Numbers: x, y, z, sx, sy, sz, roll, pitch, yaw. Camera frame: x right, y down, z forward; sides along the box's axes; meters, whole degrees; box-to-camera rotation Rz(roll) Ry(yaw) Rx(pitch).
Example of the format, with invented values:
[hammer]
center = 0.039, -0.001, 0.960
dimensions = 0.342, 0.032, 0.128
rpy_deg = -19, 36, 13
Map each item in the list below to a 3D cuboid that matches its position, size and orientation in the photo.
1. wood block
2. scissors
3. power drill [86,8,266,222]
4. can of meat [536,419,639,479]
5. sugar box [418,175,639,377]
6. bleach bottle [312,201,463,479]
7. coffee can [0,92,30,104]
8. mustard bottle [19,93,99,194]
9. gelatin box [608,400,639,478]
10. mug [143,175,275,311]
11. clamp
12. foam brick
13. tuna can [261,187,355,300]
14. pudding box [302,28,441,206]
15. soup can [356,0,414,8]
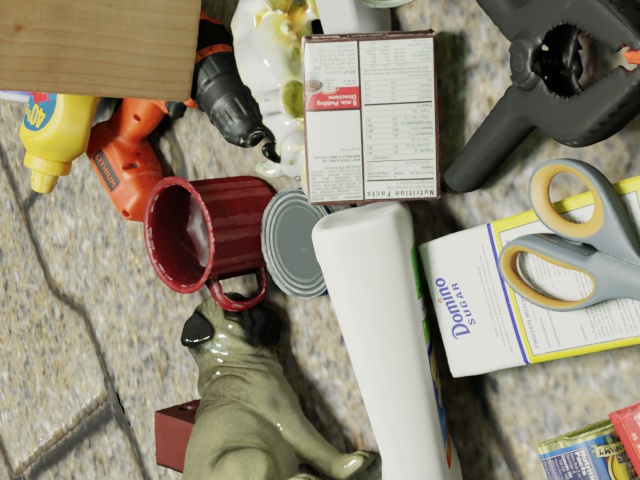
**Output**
[wood block]
center = -0.199, -0.156, 0.785
dimensions = 0.091, 0.205, 0.090
rpy_deg = 20, 107, 44
[scissors]
center = 0.176, 0.007, 0.558
dimensions = 0.202, 0.016, 0.096
rpy_deg = 8, 101, 48
[power drill]
center = -0.126, -0.103, 0.907
dimensions = 0.188, 0.057, 0.184
rpy_deg = -53, 56, 36
[can of meat]
center = 0.176, 0.140, 0.594
dimensions = 0.058, 0.101, 0.084
rpy_deg = -33, 72, 47
[sugar box]
center = 0.144, 0.025, 0.646
dimensions = 0.177, 0.048, 0.093
rpy_deg = -19, 84, 50
[bleach bottle]
center = 0.056, 0.103, 0.734
dimensions = 0.068, 0.102, 0.251
rpy_deg = -13, 98, 8
[coffee can]
center = -0.262, -0.207, 0.997
dimensions = 0.103, 0.102, 0.140
rpy_deg = 26, 116, 42
[mustard bottle]
center = -0.221, -0.133, 0.927
dimensions = 0.096, 0.058, 0.192
rpy_deg = 35, 113, 54
[gelatin box]
center = 0.203, 0.111, 0.567
dimensions = 0.030, 0.089, 0.073
rpy_deg = -36, 71, 45
[mug]
center = -0.078, 0.002, 0.855
dimensions = 0.093, 0.081, 0.117
rpy_deg = -41, 68, 44
[clamp]
center = 0.126, -0.093, 0.615
dimensions = 0.210, 0.036, 0.164
rpy_deg = -150, 56, -61
[foam brick]
center = -0.103, 0.176, 0.942
dimensions = 0.078, 0.052, 0.051
rpy_deg = 5, 102, 45
[tuna can]
center = -0.005, 0.001, 0.812
dimensions = 0.086, 0.033, 0.086
rpy_deg = 13, 107, 45
[pudding box]
center = 0.034, -0.081, 0.709
dimensions = 0.039, 0.090, 0.113
rpy_deg = -84, -8, -75
[soup can]
center = 0.036, -0.206, 0.670
dimensions = 0.069, 0.068, 0.102
rpy_deg = -44, 51, 43
